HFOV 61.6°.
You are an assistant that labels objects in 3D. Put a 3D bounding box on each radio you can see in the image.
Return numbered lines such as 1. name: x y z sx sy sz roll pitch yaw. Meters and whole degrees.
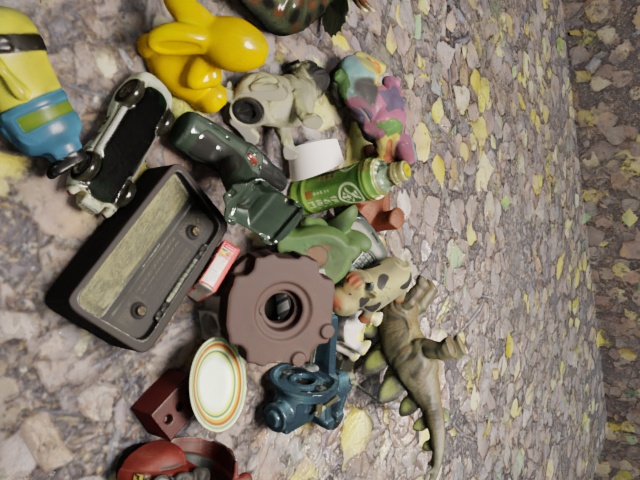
1. radio: -0.226 0.024 0.701 0.131 0.073 0.229 52 53 -36

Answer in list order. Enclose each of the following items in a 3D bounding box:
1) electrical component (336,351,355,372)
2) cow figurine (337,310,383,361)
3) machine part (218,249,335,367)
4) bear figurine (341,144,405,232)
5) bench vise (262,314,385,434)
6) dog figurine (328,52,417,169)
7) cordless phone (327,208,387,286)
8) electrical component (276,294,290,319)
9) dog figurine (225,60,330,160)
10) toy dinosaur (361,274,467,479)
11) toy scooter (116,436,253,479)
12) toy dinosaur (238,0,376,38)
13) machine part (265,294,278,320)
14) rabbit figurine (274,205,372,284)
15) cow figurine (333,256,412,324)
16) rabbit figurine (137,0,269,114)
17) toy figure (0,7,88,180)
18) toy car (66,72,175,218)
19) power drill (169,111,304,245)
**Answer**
1. electrical component: 0.044 0.257 1.068 0.094 0.021 0.063 45 57 -40
2. cow figurine: 0.070 0.143 1.061 0.098 0.068 0.167 30 60 -5
3. machine part: -0.060 0.098 0.778 0.179 0.056 0.179 -2 96 -20
4. bear figurine: 0.122 -0.112 1.078 0.120 0.132 0.196 36 67 -13
5. bench vise: 0.000 0.223 0.932 0.223 0.129 0.240 -5 107 -39
6. dog figurine: 0.108 -0.221 1.011 0.191 0.108 0.219 22 49 -45
7. cordless phone: 0.032 0.044 1.011 0.184 0.089 0.146 -55 136 -17
8. electrical component: -0.077 0.100 0.903 0.119 0.048 0.074 -18 105 -47
9. dog figurine: -0.072 -0.250 0.887 0.172 0.121 0.191 33 40 -30
10. toy dinosaur: 0.185 0.234 1.070 0.105 0.198 0.472 32 34 -45
11. toy scooter: -0.171 0.313 0.724 0.183 0.135 0.075 13 82 -48
12. toy dinosaur: -0.048 -0.408 0.887 0.405 0.131 0.192 -39 119 -36
13. machine part: -0.088 0.108 0.827 0.084 0.039 0.138 -17 103 -44
14. rabbit figurine: -0.002 -0.003 0.898 0.170 0.159 0.121 -110 176 -72
15. cow figurine: 0.092 0.084 0.968 0.195 0.086 0.127 -21 143 -38
16. rabbit figurine: -0.150 -0.260 0.715 0.162 0.173 0.122 31 71 -50
17. toy figure: -0.319 -0.158 0.586 0.180 0.082 0.089 62 36 -23
18. toy car: -0.252 -0.123 0.686 0.073 0.056 0.201 45 59 -47
19. power drill: -0.098 -0.087 0.773 0.231 0.086 0.207 31 22 -42
